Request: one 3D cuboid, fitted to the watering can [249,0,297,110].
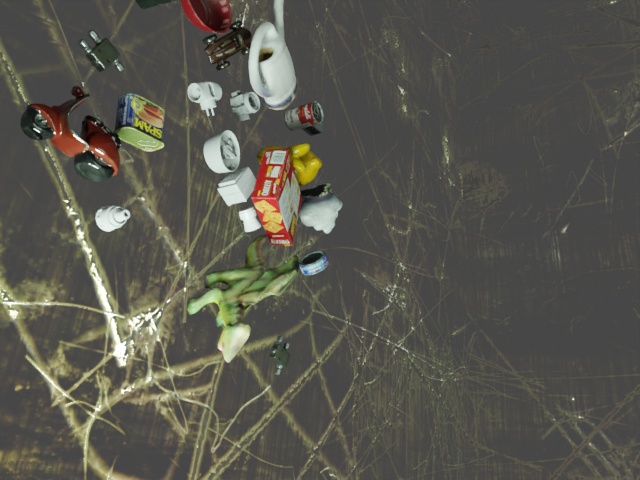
[{"bbox_3d":[-0.124,-0.518,1.453,0.219,0.104,0.356,70,27,-51],"label":"watering can"}]

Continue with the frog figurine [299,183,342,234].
[{"bbox_3d":[0.005,-0.079,1.570,0.139,0.124,0.156,-29,120,-24],"label":"frog figurine"}]

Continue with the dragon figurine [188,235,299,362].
[{"bbox_3d":[-0.140,0.095,1.156,0.120,0.241,0.420,56,40,-28],"label":"dragon figurine"}]
